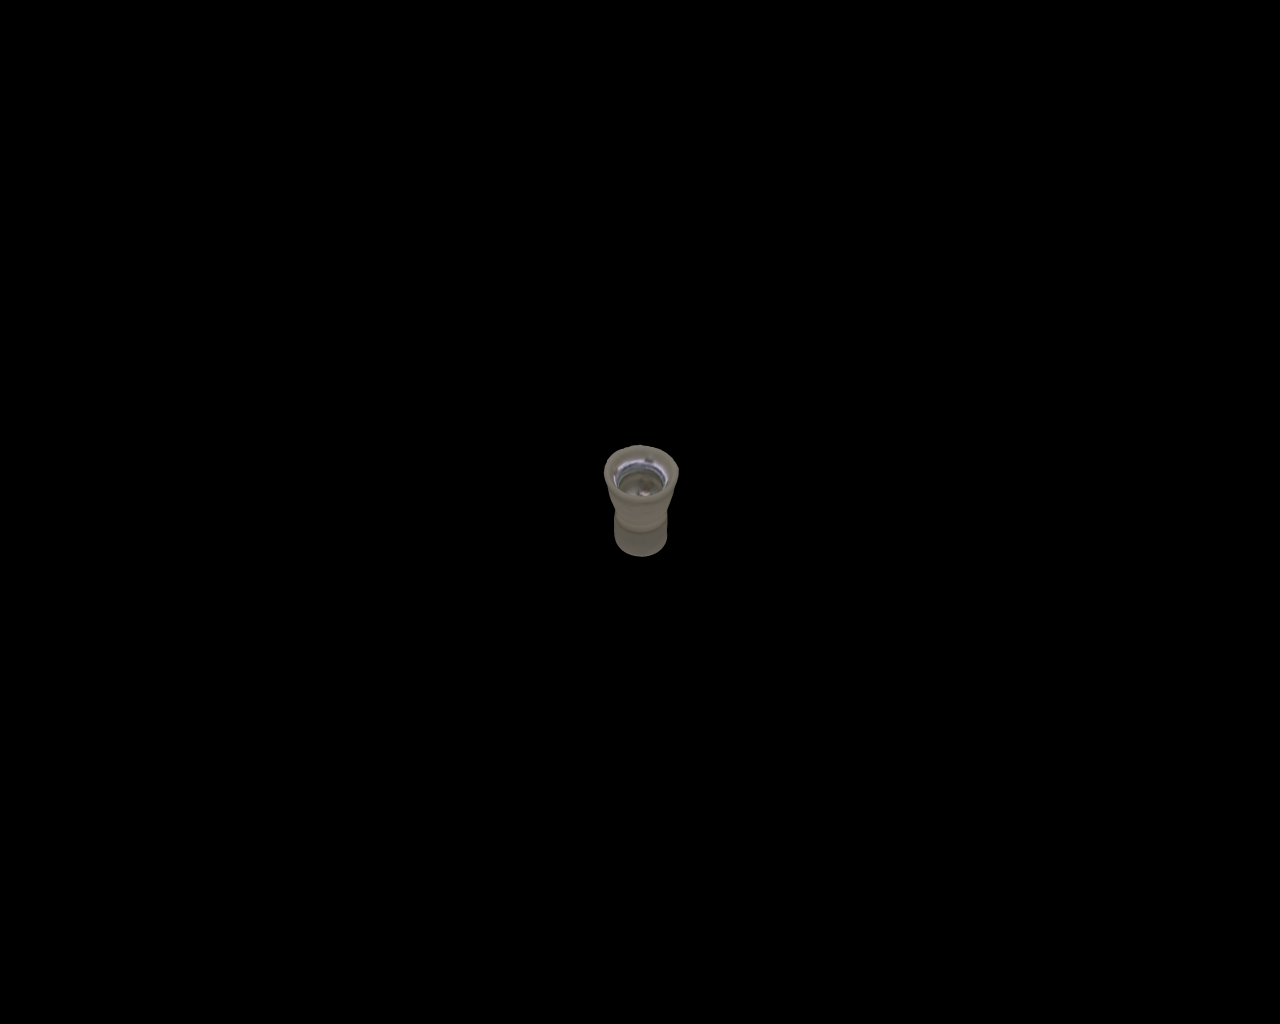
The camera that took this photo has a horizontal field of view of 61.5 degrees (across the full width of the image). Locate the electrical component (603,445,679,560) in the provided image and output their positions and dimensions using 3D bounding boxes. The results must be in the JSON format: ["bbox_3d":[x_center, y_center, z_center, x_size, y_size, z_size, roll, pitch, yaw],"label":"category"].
[{"bbox_3d":[0.001,-0.003,0.650,0.044,0.044,0.065,0,-43,0],"label":"electrical component"}]
